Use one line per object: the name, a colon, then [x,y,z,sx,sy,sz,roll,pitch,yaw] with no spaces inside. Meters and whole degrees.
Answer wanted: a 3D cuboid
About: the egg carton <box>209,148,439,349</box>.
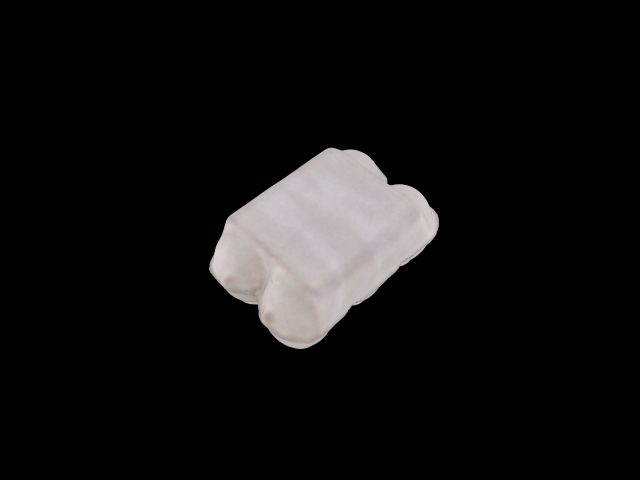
egg carton: [0.004,0.001,0.400,0.107,0.069,0.150,39,63,25]
